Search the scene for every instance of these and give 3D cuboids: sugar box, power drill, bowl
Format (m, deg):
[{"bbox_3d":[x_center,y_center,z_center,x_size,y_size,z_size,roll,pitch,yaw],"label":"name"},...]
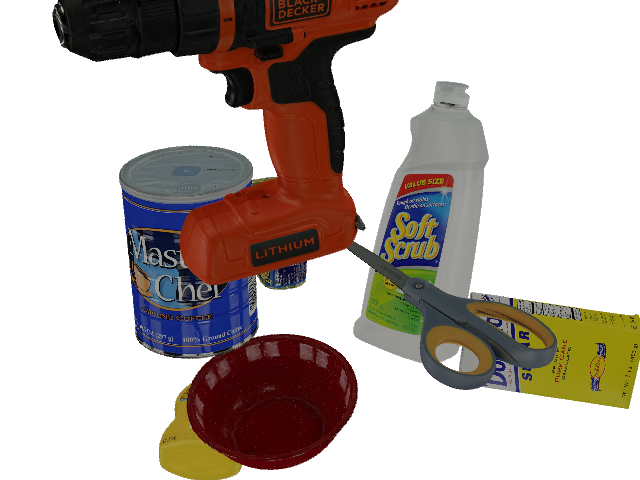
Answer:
[{"bbox_3d":[0.236,0.114,1.102,0.176,0.093,0.048,6,21,4],"label":"sugar box"},{"bbox_3d":[-0.044,-0.068,0.577,0.184,0.188,0.057,-14,39,-19],"label":"power drill"},{"bbox_3d":[-0.043,0.162,1.010,0.162,0.055,0.162,-5,38,4],"label":"bowl"}]

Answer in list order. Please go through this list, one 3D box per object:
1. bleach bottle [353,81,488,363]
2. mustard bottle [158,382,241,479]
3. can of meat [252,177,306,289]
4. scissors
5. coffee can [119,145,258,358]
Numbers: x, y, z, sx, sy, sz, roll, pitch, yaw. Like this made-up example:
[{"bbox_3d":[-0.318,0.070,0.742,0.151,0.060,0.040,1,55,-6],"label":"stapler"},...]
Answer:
[{"bbox_3d":[0.096,-0.020,0.974,0.103,0.251,0.067,19,20,35],"label":"bleach bottle"},{"bbox_3d":[-0.132,0.214,1.299,0.096,0.058,0.191,3,24,3],"label":"mustard bottle"},{"bbox_3d":[-0.050,-0.007,1.167,0.057,0.084,0.102,-10,38,-18],"label":"can of meat"},{"bbox_3d":[0.062,0.047,0.725,0.202,0.016,0.096,22,38,33],"label":"scissors"},{"bbox_3d":[-0.102,0.008,0.849,0.103,0.140,0.103,-1,26,0],"label":"coffee can"}]
